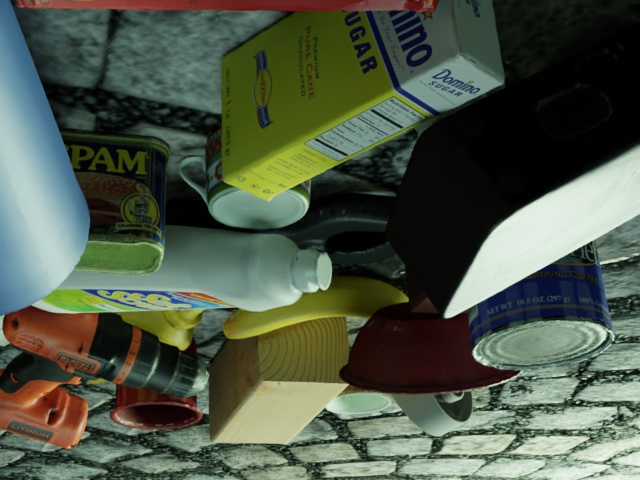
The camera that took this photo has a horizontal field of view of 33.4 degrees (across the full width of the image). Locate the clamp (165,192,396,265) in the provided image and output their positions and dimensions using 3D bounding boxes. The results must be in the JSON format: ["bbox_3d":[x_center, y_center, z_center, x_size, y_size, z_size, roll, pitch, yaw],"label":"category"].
[{"bbox_3d":[-0.006,0.001,0.872,0.210,0.036,0.164,-6,154,13],"label":"clamp"}]

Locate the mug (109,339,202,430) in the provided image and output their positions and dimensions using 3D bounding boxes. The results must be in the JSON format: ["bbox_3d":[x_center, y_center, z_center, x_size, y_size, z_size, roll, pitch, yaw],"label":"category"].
[{"bbox_3d":[-0.162,0.147,1.104,0.093,0.081,0.117,-15,151,23],"label":"mug"}]

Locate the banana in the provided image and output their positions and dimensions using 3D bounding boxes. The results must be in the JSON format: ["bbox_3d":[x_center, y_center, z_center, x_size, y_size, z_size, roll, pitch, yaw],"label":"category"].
[{"bbox_3d":[0.011,0.065,0.979,0.197,0.070,0.037,5,-164,-19],"label":"banana"}]

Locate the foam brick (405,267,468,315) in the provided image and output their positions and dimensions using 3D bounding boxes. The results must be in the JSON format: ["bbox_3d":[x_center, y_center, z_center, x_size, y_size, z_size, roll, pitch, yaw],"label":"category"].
[{"bbox_3d":[0.102,0.017,0.871,0.053,0.078,0.051,4,153,-19],"label":"foam brick"}]

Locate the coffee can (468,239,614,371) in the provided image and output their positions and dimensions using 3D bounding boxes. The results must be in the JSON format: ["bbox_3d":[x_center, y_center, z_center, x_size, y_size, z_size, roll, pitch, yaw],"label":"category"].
[{"bbox_3d":[0.157,0.015,0.800,0.103,0.140,0.103,-2,154,-1],"label":"coffee can"}]

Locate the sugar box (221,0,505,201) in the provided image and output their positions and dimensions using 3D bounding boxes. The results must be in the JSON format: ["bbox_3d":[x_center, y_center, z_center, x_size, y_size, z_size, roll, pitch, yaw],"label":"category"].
[{"bbox_3d":[0.016,-0.098,0.609,0.048,0.093,0.177,21,145,-41],"label":"sugar box"}]

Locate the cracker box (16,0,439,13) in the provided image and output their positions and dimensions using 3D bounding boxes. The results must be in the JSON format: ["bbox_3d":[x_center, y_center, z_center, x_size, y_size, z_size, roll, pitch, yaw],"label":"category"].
[{"bbox_3d":[-0.039,-0.174,0.471,0.213,0.072,0.164,-1,154,-7],"label":"cracker box"}]

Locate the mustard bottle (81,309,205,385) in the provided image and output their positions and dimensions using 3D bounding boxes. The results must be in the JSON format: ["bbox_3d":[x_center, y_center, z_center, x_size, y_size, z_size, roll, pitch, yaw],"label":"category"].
[{"bbox_3d":[-0.175,0.082,0.995,0.192,0.058,0.096,-23,141,35],"label":"mustard bottle"}]

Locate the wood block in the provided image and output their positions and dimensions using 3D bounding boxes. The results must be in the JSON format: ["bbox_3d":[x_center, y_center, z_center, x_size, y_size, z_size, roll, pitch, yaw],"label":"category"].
[{"bbox_3d":[-0.047,0.136,1.086,0.090,0.090,0.206,5,152,-17],"label":"wood block"}]

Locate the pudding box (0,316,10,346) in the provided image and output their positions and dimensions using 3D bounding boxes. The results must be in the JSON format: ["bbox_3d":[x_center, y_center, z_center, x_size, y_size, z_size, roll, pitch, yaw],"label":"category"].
[{"bbox_3d":[-0.297,0.055,0.951,0.090,0.039,0.113,-23,150,31],"label":"pudding box"}]

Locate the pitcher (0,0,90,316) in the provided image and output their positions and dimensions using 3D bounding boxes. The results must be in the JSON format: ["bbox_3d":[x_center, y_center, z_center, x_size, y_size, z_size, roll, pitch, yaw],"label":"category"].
[{"bbox_3d":[-0.214,-0.060,0.587,0.144,0.149,0.243,-26,150,-17],"label":"pitcher"}]

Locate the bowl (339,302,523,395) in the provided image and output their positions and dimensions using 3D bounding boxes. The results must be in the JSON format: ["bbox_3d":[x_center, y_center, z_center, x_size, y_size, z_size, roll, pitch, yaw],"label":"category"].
[{"bbox_3d":[0.095,0.087,0.926,0.162,0.055,0.162,-5,-173,0],"label":"bowl"}]

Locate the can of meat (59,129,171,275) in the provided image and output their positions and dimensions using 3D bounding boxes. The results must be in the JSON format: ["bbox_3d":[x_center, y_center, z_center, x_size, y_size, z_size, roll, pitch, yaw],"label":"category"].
[{"bbox_3d":[-0.158,-0.025,0.748,0.102,0.084,0.057,4,153,-14],"label":"can of meat"}]

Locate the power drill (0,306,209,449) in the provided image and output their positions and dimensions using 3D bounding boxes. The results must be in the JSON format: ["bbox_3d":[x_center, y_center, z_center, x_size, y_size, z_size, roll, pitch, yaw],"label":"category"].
[{"bbox_3d":[-0.216,0.126,0.966,0.184,0.057,0.188,25,137,-20],"label":"power drill"}]

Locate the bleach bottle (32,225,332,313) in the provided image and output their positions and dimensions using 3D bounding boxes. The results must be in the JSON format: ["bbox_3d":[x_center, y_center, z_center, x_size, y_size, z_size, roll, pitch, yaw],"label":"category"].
[{"bbox_3d":[-0.114,0.020,0.807,0.251,0.068,0.102,-1,161,25],"label":"bleach bottle"}]
